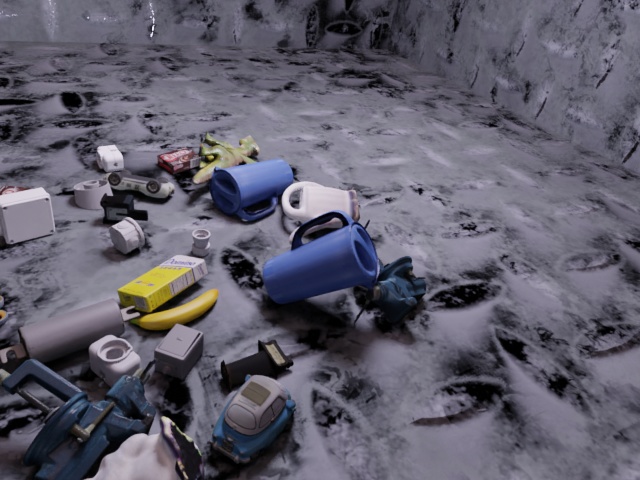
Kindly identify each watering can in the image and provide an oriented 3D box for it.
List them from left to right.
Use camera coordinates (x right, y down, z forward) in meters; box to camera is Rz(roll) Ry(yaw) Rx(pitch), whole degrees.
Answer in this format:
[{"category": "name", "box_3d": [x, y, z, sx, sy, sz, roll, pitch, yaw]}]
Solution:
[{"category": "watering can", "box_3d": [0.004, -0.073, 1.442, 0.224, 0.102, 0.355, 5, 32, -7]}]

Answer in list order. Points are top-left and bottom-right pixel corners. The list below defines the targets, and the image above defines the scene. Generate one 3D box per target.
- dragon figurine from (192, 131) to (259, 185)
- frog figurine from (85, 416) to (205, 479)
[{"category": "dragon figurine", "box_3d": [-0.267, -0.244, 1.653, 0.242, 0.119, 0.420, 12, 33, -11]}, {"category": "frog figurine", "box_3d": [-0.253, 0.352, 0.740, 0.160, 0.139, 0.121, -35, -18, -3]}]
